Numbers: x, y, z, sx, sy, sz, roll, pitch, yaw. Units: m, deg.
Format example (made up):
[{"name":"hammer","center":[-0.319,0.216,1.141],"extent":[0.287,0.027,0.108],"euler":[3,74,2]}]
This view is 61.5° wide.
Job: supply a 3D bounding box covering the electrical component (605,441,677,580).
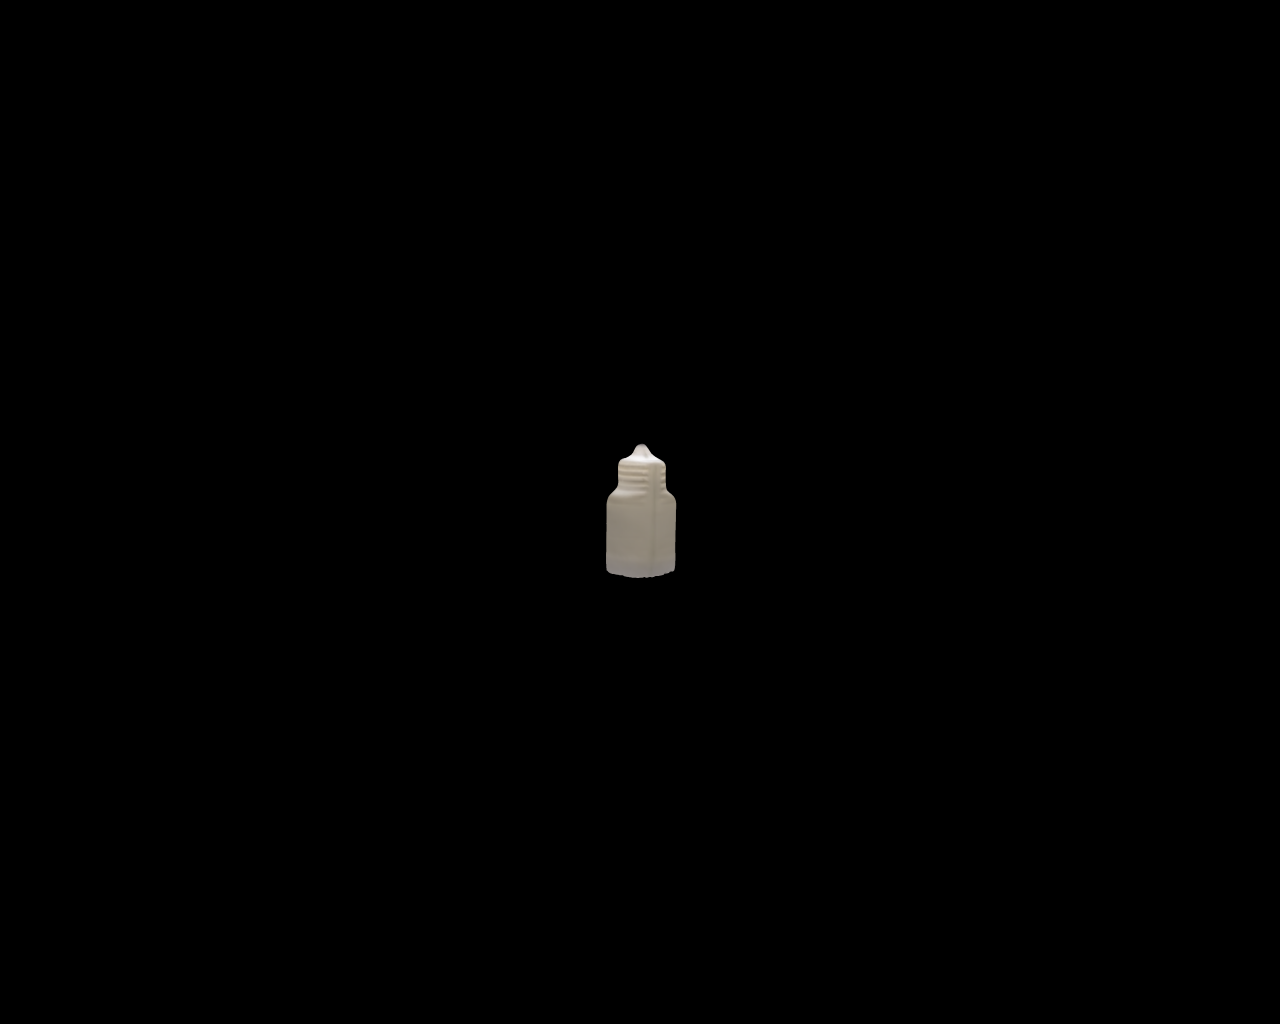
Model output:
[{"name":"electrical component","center":[0.001,-0.003,0.650],"extent":[0.043,0.080,0.043],"euler":[0,7,0]}]
